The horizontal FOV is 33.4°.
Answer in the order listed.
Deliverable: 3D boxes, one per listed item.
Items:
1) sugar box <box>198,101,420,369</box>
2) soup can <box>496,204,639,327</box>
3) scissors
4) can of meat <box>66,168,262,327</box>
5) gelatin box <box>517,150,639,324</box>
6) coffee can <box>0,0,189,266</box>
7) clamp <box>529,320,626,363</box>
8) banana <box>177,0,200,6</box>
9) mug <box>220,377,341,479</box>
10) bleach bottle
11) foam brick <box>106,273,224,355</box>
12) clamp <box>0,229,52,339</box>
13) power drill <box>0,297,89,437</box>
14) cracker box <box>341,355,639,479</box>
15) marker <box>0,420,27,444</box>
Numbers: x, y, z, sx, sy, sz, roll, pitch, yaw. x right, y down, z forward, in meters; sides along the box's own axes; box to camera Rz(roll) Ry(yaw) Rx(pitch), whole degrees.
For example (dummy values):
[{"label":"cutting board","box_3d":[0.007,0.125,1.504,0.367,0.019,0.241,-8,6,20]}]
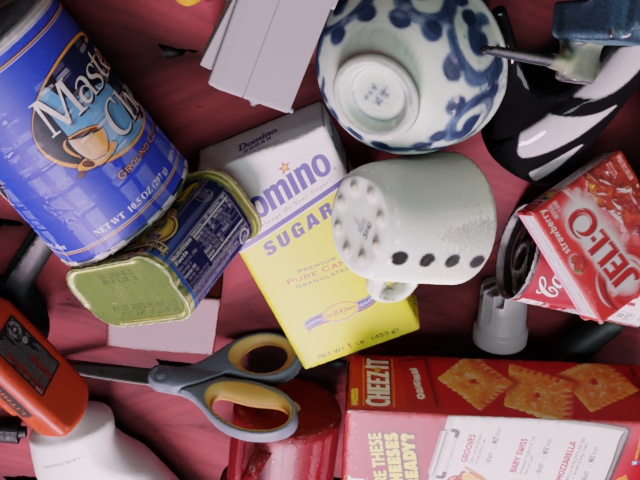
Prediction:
[{"label":"sugar box","box_3d":[-0.005,0.001,0.734,0.093,0.048,0.176,-22,122,11]},{"label":"soup can","box_3d":[0.183,0.019,0.743,0.102,0.068,0.069,13,121,-11]},{"label":"scissors","box_3d":[-0.101,0.090,0.794,0.202,0.096,0.016,19,144,20]},{"label":"can of meat","box_3d":[-0.100,0.008,0.679,0.102,0.083,0.057,-10,124,42]},{"label":"gelatin box","box_3d":[0.182,-0.002,0.690,0.073,0.030,0.089,-34,98,-8]},{"label":"coffee can","box_3d":[-0.161,-0.068,0.646,0.103,0.103,0.140,-29,120,14]},{"label":"clamp","box_3d":[0.153,0.143,0.839,0.210,0.036,0.164,-18,121,11]},{"label":"banana","box_3d":[-0.071,-0.226,0.588,0.069,0.037,0.198,17,120,-12]},{"label":"mug","box_3d":[-0.033,0.162,0.799,0.093,0.117,0.081,18,119,20]},{"label":"bleach bottle","box_3d":[-0.149,0.211,0.852,0.102,0.068,0.250,-21,119,9]},{"label":"foam brick","box_3d":[-0.109,0.043,0.752,0.078,0.051,0.053,6,123,-7]},{"label":"clamp","box_3d":[-0.223,0.036,0.749,0.120,0.039,0.171,-3,127,5]},{"label":"power drill","box_3d":[-0.258,0.130,0.758,0.188,0.057,0.184,-26,118,23]},{"label":"cracker box","box_3d":[0.123,0.168,0.791,0.213,0.072,0.164,2,123,1]},{"label":"marker","box_3d":[-0.289,0.148,0.828,0.121,0.020,0.020,2,123,-5]}]
